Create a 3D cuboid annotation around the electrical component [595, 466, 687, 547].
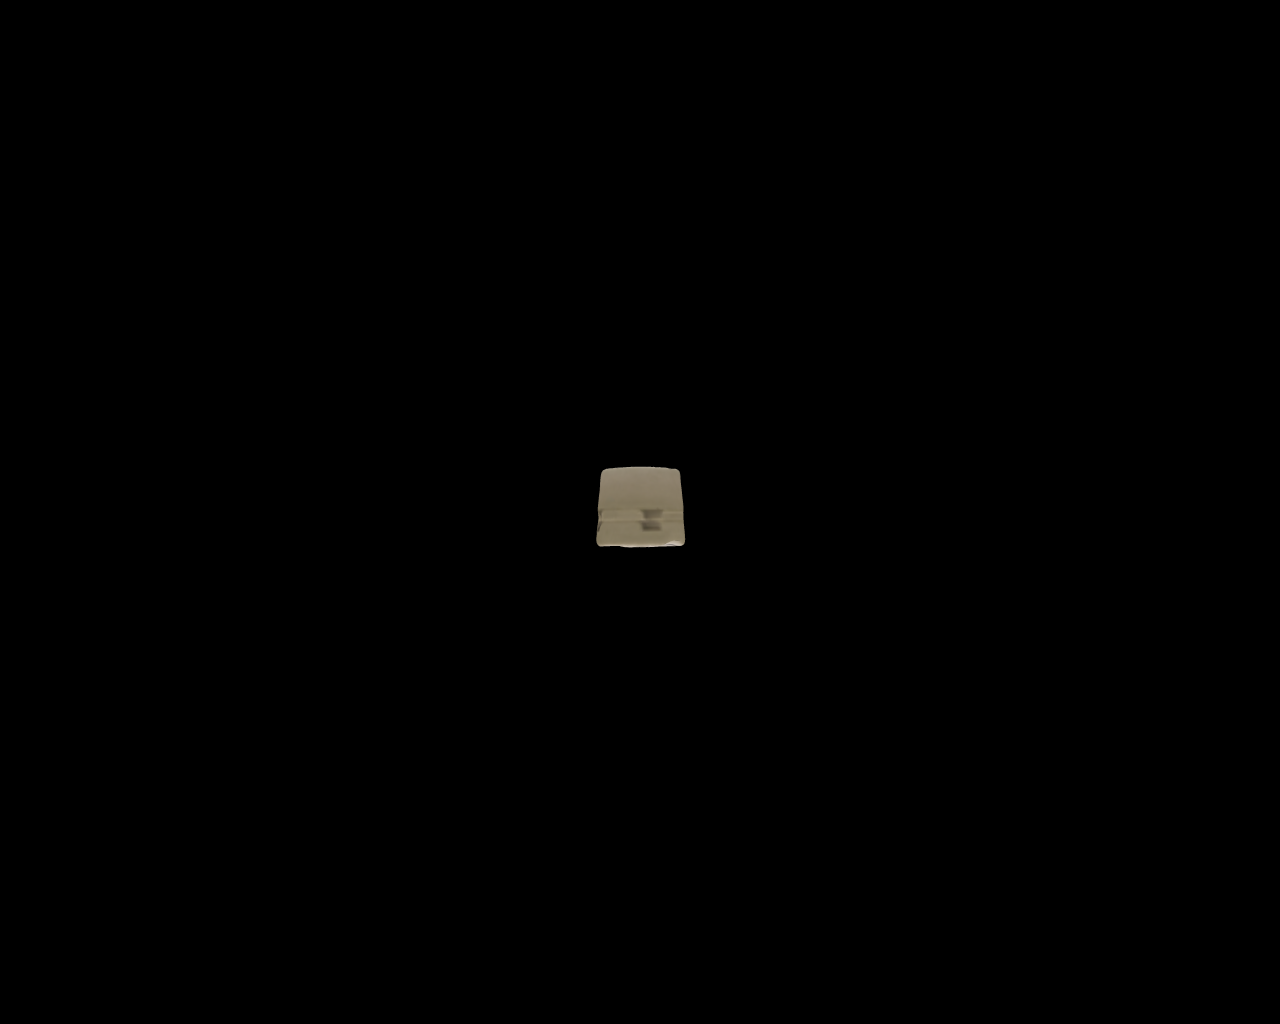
[{"bbox_3d":[0.001,-0.003,0.650,0.055,0.047,0.055,0,-2,0],"label":"electrical component"}]
